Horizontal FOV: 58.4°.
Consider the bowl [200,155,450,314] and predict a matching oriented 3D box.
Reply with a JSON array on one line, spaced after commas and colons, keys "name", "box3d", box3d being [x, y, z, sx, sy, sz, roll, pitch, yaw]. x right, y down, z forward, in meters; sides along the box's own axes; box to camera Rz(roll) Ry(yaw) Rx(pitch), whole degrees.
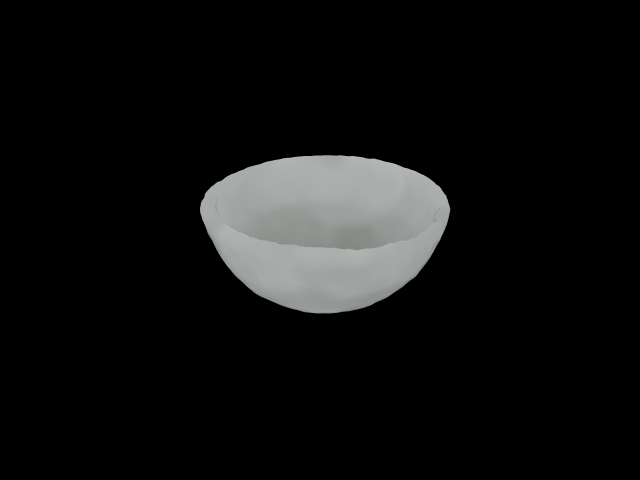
[{"name": "bowl", "box3d": [0.004, 0.001, 0.400, 0.167, 0.075, 0.167, 0, 28, 0]}]
